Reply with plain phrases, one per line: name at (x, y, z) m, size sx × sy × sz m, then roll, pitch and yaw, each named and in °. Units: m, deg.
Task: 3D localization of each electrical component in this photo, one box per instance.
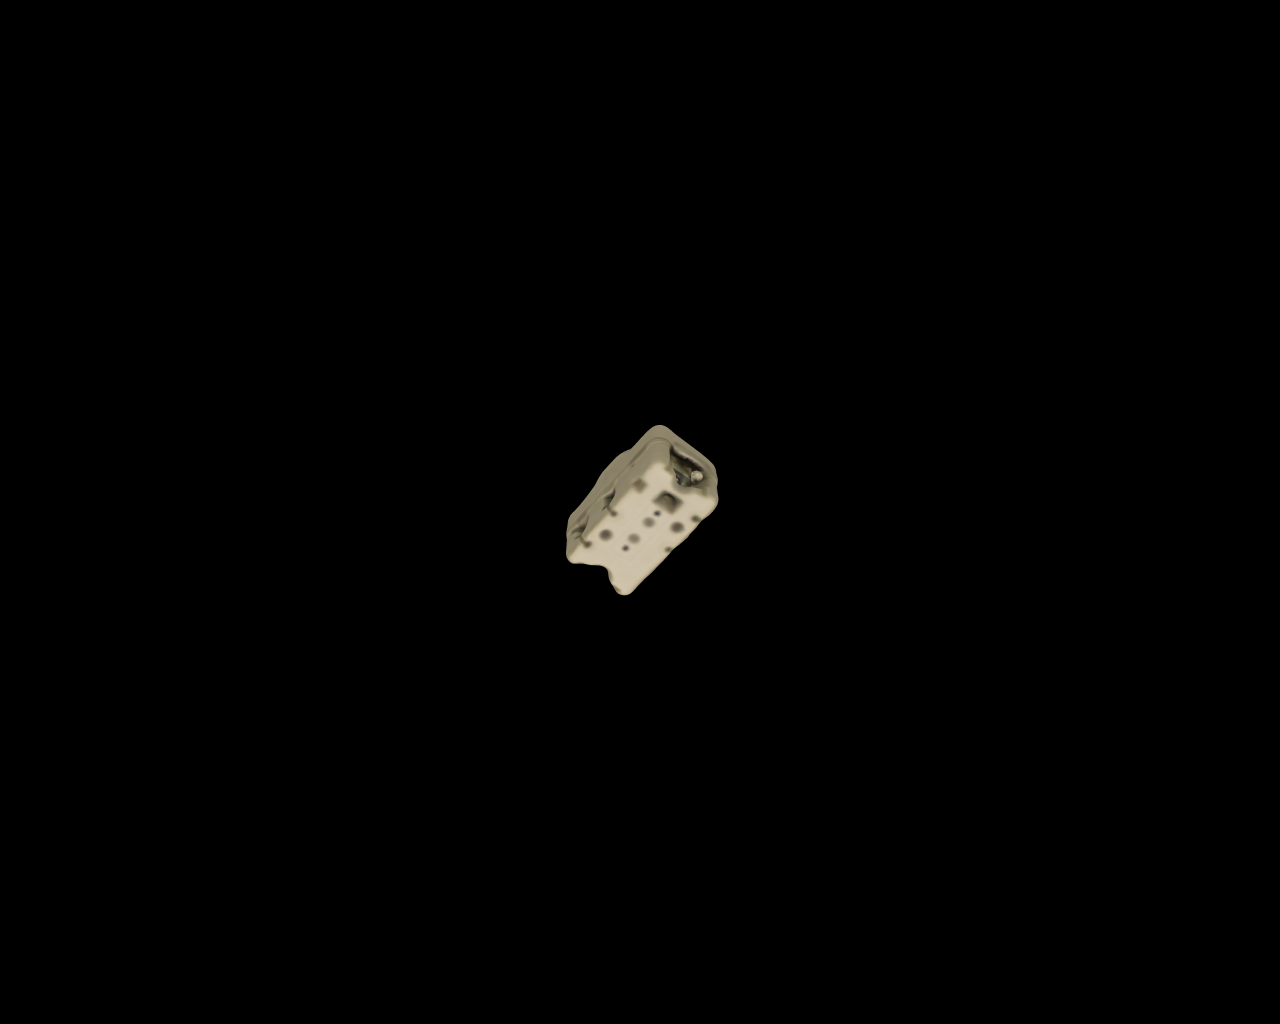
electrical component at (0.001, -0.003, 0.650) m, size 0.050 × 0.089 × 0.056 m, roll 36°, pitch 24°, yaw -18°
